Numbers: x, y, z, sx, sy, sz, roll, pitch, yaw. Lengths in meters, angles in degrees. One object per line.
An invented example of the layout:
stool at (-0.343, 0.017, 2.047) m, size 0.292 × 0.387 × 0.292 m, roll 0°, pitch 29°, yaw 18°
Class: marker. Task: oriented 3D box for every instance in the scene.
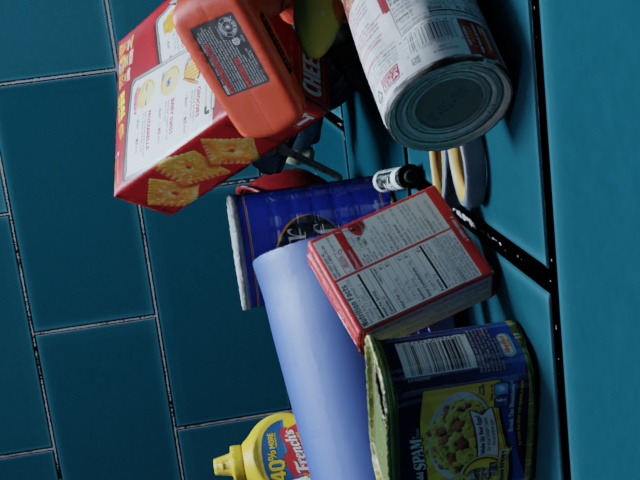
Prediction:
marker at (0.060, -0.048, 0.831) m, size 0.121 × 0.020 × 0.020 m, roll -168°, pitch 70°, yaw -84°

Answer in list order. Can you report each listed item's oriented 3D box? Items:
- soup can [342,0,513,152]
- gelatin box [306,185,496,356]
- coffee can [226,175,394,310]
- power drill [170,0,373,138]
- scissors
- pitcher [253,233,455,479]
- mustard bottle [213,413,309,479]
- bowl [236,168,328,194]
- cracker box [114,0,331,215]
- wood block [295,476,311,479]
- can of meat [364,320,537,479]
soup can at (0.054, -0.105, 0.555) m, size 0.068 × 0.068 × 0.102 m, roll 90°, pitch 167°, yaw -55°
gelatin box at (0.046, 0.018, 0.626) m, size 0.073 × 0.089 × 0.030 m, roll 59°, pitch 170°, yaw 34°
coffee can at (-0.006, 0.001, 0.939) m, size 0.103 × 0.140 × 0.103 m, roll 172°, pitch 90°, yaw -85°
power drill at (-0.018, -0.149, 0.744) m, size 0.184 × 0.057 × 0.187 m, roll 57°, pitch -147°, yaw -22°
scissors at (0.075, -0.106, 0.618) m, size 0.096 × 0.016 × 0.202 m, roll -114°, pitch 16°, yaw -63°
pitcher at (0.045, 0.110, 0.724) m, size 0.149 × 0.145 × 0.243 m, roll 14°, pitch -118°, yaw -70°
mustard bottle at (-0.025, 0.241, 1.206) m, size 0.058 × 0.191 × 0.096 m, roll 101°, pitch 160°, yaw -75°
bowl at (-0.007, -0.025, 1.098) m, size 0.055 × 0.162 × 0.162 m, roll -54°, pitch -4°, yaw -12°
cracker box at (-0.086, -0.137, 0.890) m, size 0.214 × 0.072 × 0.164 m, roll -28°, pitch 55°, yaw 40°
wood block at (0.018, 0.251, 0.832) m, size 0.205 × 0.091 × 0.090 m, roll 30°, pitch -136°, yaw -53°
can of meat at (0.072, 0.096, 0.594) m, size 0.057 × 0.084 × 0.102 m, roll -106°, pitch 9°, yaw -56°
